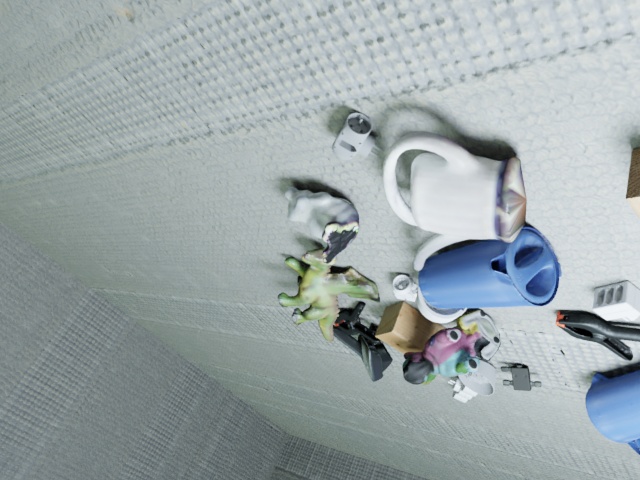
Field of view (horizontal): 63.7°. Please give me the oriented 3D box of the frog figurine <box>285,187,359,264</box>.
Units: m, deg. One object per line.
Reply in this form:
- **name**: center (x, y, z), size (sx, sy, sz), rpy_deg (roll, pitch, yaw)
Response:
- **frog figurine**: center (0.003, -0.053, 1.058), size (0.162, 0.123, 0.135), rpy_deg (53, 174, 33)

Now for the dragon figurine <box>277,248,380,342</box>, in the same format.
- **dragon figurine**: center (0.039, 0.149, 1.328), size (0.242, 0.125, 0.402), rpy_deg (-5, 138, 31)

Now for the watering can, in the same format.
- **watering can**: center (0.223, -0.044, 0.854), size (0.225, 0.106, 0.340), rpy_deg (10, 145, 27)
